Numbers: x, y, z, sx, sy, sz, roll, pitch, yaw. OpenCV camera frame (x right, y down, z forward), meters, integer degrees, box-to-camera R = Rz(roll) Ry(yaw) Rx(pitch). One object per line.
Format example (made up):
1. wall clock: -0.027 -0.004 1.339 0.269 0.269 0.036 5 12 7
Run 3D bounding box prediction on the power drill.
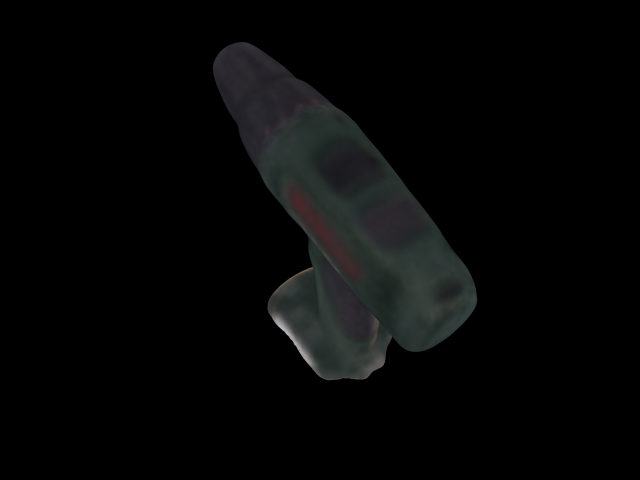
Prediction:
1. power drill: 0.004 0.001 0.400 0.076 0.208 0.229 -31 58 -22
